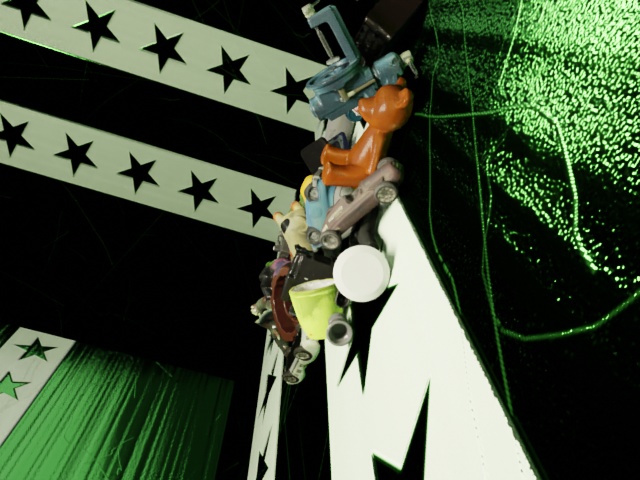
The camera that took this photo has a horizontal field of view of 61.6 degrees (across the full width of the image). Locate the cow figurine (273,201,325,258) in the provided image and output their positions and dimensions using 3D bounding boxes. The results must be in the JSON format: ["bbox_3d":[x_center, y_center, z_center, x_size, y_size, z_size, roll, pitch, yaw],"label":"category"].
[{"bbox_3d":[-0.021,0.025,1.145,0.127,0.085,0.194,43,156,63],"label":"cow figurine"}]

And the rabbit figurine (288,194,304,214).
[{"bbox_3d":[0.010,-0.112,1.348,0.170,0.121,0.159,-59,-6,-51],"label":"rabbit figurine"}]

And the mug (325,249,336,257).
[{"bbox_3d":[-0.003,-0.004,1.245,0.081,0.110,0.107,-58,-22,-69],"label":"mug"}]

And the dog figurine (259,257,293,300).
[{"bbox_3d":[-0.067,0.074,1.377,0.192,0.108,0.219,51,138,33],"label":"dog figurine"}]

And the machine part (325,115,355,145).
[{"bbox_3d":[0.055,-0.312,1.545,0.079,0.079,0.243,143,143,-77],"label":"machine part"}]

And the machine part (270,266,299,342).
[{"bbox_3d":[-0.057,0.146,1.246,0.179,0.056,0.179,9,101,60],"label":"machine part"}]

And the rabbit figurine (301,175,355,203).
[{"bbox_3d":[0.042,-0.123,1.154,0.173,0.122,0.162,-51,7,16],"label":"rabbit figurine"}]

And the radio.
[{"bbox_3d":[0.130,-0.442,1.175,0.131,0.073,0.229,-50,1,-15],"label":"radio"}]

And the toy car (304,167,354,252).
[{"bbox_3d":[0.029,-0.058,1.044,0.109,0.103,0.161,-62,-27,-60],"label":"toy car"}]

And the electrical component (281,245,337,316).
[{"bbox_3d":[-0.014,0.092,1.073,0.058,0.115,0.134,-87,14,-77],"label":"electrical component"}]

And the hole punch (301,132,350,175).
[{"bbox_3d":[0.027,-0.219,1.441,0.142,0.115,0.092,-22,8,46],"label":"hole punch"}]

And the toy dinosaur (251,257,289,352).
[{"bbox_3d":[-0.094,0.129,1.600,0.192,0.131,0.405,-23,46,65],"label":"toy dinosaur"}]

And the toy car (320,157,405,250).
[{"bbox_3d":[0.061,-0.061,0.893,0.202,0.053,0.089,-39,25,35],"label":"toy car"}]

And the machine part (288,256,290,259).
[{"bbox_3d":[-0.021,-0.034,1.496,0.201,0.087,0.201,113,170,-51],"label":"machine part"}]

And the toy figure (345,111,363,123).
[{"bbox_3d":[0.097,-0.364,1.464,0.064,0.058,0.154,-47,17,24],"label":"toy figure"}]

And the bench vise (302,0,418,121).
[{"bbox_3d":[0.054,-0.342,1.016,0.224,0.240,0.129,-21,27,24],"label":"bench vise"}]

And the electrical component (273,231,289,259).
[{"bbox_3d":[-0.101,0.013,1.475,0.102,0.045,0.078,121,166,-62],"label":"electrical component"}]

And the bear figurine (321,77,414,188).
[{"bbox_3d":[0.084,-0.190,0.941,0.120,0.132,0.195,-91,13,-54],"label":"bear figurine"}]

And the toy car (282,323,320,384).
[{"bbox_3d":[-0.041,0.247,1.171,0.201,0.056,0.073,113,164,-48],"label":"toy car"}]
